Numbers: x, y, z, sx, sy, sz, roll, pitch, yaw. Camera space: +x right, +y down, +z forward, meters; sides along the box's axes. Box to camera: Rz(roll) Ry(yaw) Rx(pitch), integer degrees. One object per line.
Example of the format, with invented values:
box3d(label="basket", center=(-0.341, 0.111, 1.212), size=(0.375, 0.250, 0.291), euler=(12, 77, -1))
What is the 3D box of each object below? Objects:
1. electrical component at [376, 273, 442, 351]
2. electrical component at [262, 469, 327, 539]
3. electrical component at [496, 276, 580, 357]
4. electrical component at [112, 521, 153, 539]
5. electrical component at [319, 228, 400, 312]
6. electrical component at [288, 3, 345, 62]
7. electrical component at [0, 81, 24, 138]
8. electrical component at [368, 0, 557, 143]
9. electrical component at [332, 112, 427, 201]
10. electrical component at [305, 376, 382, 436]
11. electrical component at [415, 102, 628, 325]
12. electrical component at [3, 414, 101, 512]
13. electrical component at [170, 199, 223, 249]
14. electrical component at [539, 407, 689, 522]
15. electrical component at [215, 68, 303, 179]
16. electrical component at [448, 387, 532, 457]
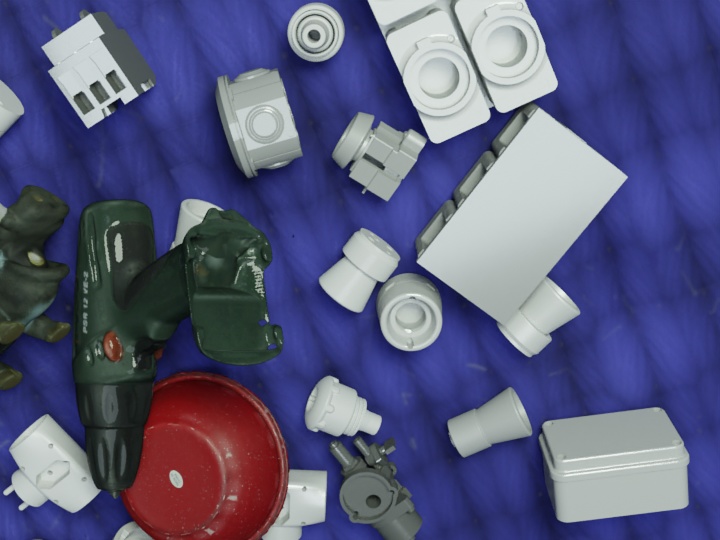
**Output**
box3d(label="electrical component", center=(0.041, 0.036, 0.884), size=(0.055, 0.047, 0.055), euler=(0, 106, 0))
box3d(label="electrical component", center=(-0.069, 0.212, 0.938), size=(0.077, 0.043, 0.079), euler=(2, 106, -1))
box3d(label="electrical component", center=(0.146, 0.038, 0.886), size=(0.045, 0.045, 0.055), euler=(42, 103, -11))
box3d(label="electrical component", center=(-0.182, 0.277, 0.927), size=(0.108, 0.108, 0.060), euler=(37, 109, -10))
box3d(label="electrical component", center=(0.000, 0.000, 0.875), size=(0.045, 0.045, 0.055), euler=(36, 103, -10))
box3d(label="electrical component", center=(-0.034, -0.179, 0.813), size=(0.043, 0.062, 0.043), euler=(0, 106, 0))
box3d(label="electrical component", center=(-0.311, -0.168, 0.821), size=(0.074, 0.052, 0.138), euler=(-42, 102, 11))
box3d(label="electrical component", center=(0.064, -0.202, 0.807), size=(0.105, 0.060, 0.186), euler=(-24, 105, 7))
box3d(label="electrical component", center=(0.012, -0.092, 0.846), size=(0.055, 0.048, 0.066), euler=(31, 122, -9))
box3d(label="electrical component", center=(-0.013, 0.121, 0.912), size=(0.062, 0.048, 0.048), euler=(24, 105, -14))
box3d(label="electrical component", center=(0.123, -0.047, 0.852), size=(0.089, 0.061, 0.150), euler=(36, 103, -10))
box3d(label="electrical component", center=(-0.272, 0.177, 0.927), size=(0.079, 0.043, 0.077), euler=(-38, 103, 10))
box3d(label="electrical component", center=(-0.135, -0.019, 0.872), size=(0.044, 0.044, 0.065), euler=(23, 110, -6))
box3d(label="electrical component", center=(0.213, 0.162, 0.906), size=(0.113, 0.078, 0.057), euler=(-8, 109, 2))
box3d(label="electrical component", center=(-0.077, -0.114, 0.824), size=(0.051, 0.080, 0.080), euler=(-16, 106, 0))
box3d(label="electrical component", center=(0.108, 0.132, 0.917), size=(0.065, 0.044, 0.044), euler=(-25, 105, 12))
